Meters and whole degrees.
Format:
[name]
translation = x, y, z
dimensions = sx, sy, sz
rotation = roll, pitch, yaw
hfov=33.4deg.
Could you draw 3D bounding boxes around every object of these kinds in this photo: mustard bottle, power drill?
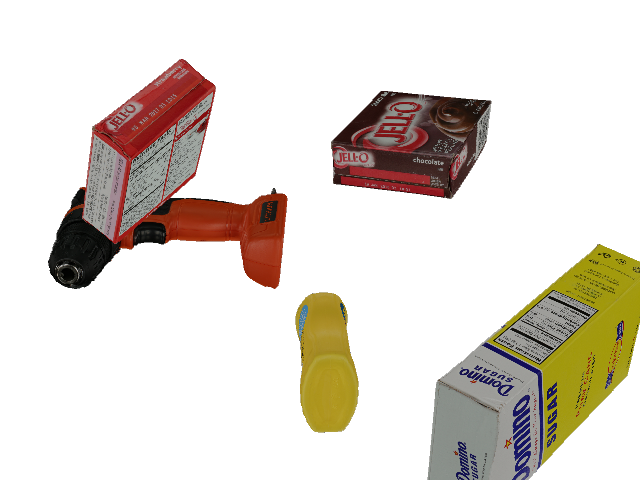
[mustard bottle]
translation = 0.004, 0.110, 1.128
dimensions = 0.058, 0.096, 0.191
rotation = -2, 27, -3
[power drill]
translation = -0.124, -0.005, 0.904
dimensions = 0.187, 0.057, 0.184
rotation = 8, 26, -1

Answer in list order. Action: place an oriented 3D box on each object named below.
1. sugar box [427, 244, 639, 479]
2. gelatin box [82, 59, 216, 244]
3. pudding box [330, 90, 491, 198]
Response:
[sugar box]
translation = 0.132, 0.082, 0.633
dimensions = 0.048, 0.093, 0.175
rotation = 24, 41, 31
[gelatin box]
translation = -0.098, -0.050, 0.603
dimensions = 0.030, 0.073, 0.089
rotation = 37, -34, 10
[pudding box]
translation = 0.068, -0.073, 0.783
dimensions = 0.090, 0.039, 0.113
rotation = 9, 28, 20
